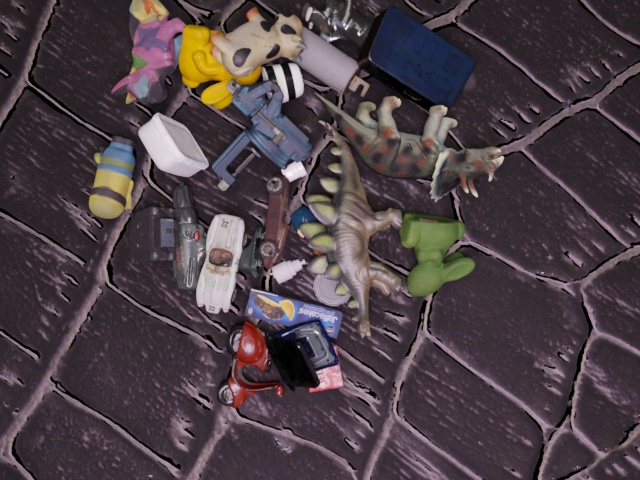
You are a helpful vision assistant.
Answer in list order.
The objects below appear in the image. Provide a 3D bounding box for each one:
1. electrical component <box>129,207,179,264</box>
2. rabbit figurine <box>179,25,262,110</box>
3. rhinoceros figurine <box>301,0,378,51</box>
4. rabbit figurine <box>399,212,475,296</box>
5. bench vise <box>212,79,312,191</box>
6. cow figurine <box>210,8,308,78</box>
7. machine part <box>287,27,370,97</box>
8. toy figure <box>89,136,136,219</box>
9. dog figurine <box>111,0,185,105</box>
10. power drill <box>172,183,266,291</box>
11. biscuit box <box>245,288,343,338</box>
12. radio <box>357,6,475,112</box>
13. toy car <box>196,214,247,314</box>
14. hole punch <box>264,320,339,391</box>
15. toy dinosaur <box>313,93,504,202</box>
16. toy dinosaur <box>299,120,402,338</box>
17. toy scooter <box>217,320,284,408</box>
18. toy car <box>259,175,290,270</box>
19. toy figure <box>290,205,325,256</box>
[{"bbox_3d":[-0.348,-0.010,1.126,0.134,0.058,0.115,-10,83,45],"label":"electrical component"},{"bbox_3d":[-0.213,-0.365,1.152,0.173,0.122,0.162,19,96,9],"label":"rabbit figurine"},{"bbox_3d":[0.051,-0.478,1.191,0.190,0.073,0.112,27,97,1],"label":"rhinoceros figurine"},{"bbox_3d":[0.237,0.036,1.137,0.159,0.121,0.170,5,103,-5],"label":"rabbit figurine"},{"bbox_3d":[-0.145,-0.209,1.119,0.240,0.129,0.223,-45,117,9],"label":"bench vise"},{"bbox_3d":[-0.112,-0.396,1.089,0.195,0.085,0.127,-40,93,-20],"label":"cow figurine"},{"bbox_3d":[0.004,-0.395,1.178,0.243,0.079,0.079,35,87,5],"label":"machine part"},{"bbox_3d":[-0.449,-0.135,1.158,0.082,0.089,0.180,13,88,10],"label":"toy figure"},{"bbox_3d":[-0.383,-0.403,1.173,0.191,0.108,0.219,41,90,3],"label":"dog figurine"},{"bbox_3d":[-0.222,-0.003,1.148,0.207,0.086,0.232,5,87,-2],"label":"power drill"},{"bbox_3d":[-0.053,0.154,1.140,0.203,0.063,0.059,13,87,2],"label":"biscuit box"},{"bbox_3d":[0.202,-0.376,1.143,0.229,0.073,0.131,27,88,-15],"label":"radio"},{"bbox_3d":[-0.199,0.048,1.084,0.074,0.056,0.201,11,90,5],"label":"toy car"},{"bbox_3d":[-0.036,0.228,1.088,0.092,0.116,0.142,-40,111,-42],"label":"hole punch"},{"bbox_3d":[0.172,-0.193,1.144,0.405,0.131,0.192,10,85,8],"label":"toy dinosaur"},{"bbox_3d":[0.063,-0.033,1.102,0.198,0.105,0.471,5,67,-15],"label":"toy dinosaur"},{"bbox_3d":[-0.135,0.266,1.126,0.135,0.075,0.183,10,89,2],"label":"toy scooter"},{"bbox_3d":[-0.091,-0.038,1.136,0.053,0.089,0.202,4,79,3],"label":"toy car"},{"bbox_3d":[-0.001,-0.005,1.155,0.064,0.058,0.154,-38,87,-6],"label":"toy figure"}]
